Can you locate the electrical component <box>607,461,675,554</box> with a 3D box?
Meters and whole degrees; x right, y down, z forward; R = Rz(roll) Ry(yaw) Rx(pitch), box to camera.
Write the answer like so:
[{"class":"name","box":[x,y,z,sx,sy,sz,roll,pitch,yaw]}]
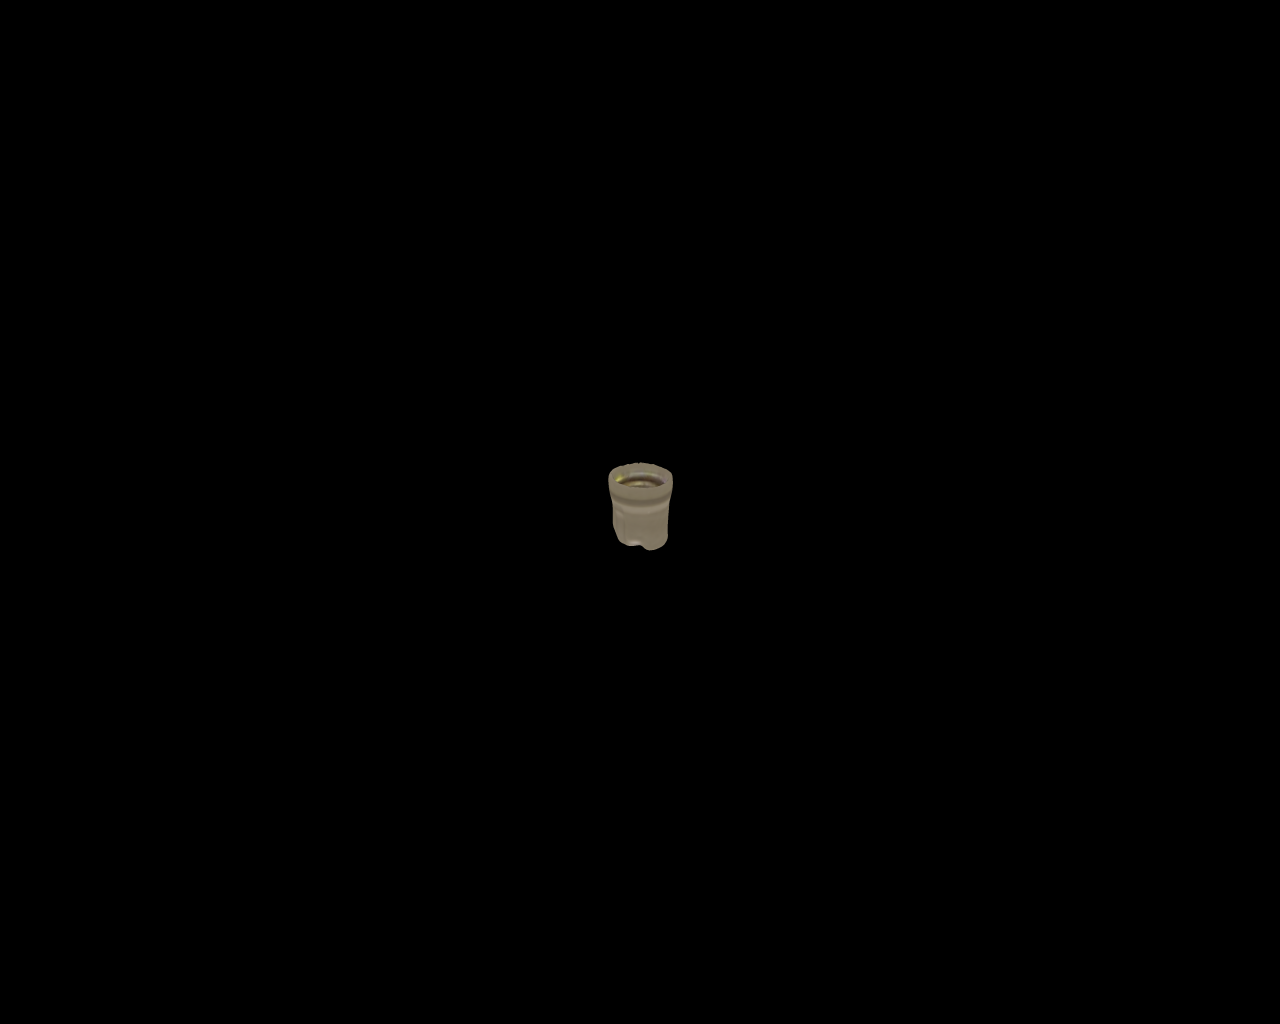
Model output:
[{"class":"electrical component","box":[0.001,-0.003,0.650,0.040,0.046,0.040,0,26,0]}]
